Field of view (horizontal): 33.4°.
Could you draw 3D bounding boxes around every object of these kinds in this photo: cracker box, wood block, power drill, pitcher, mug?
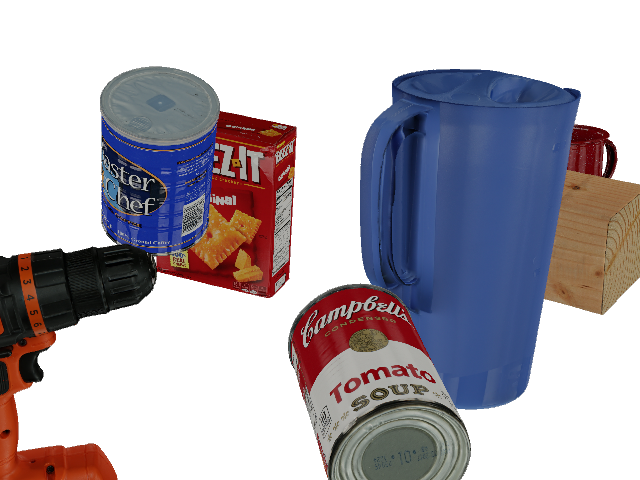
[{"bbox_3d":[-0.121,-0.047,1.322,0.164,0.214,0.072,13,30,17],"label":"cracker box"},{"bbox_3d":[0.177,-0.015,0.962,0.206,0.090,0.090,15,31,34],"label":"wood block"},{"bbox_3d":[-0.187,0.096,0.701,0.184,0.188,0.057,-11,26,-8],"label":"power drill"},{"bbox_3d":[0.104,0.000,0.791,0.149,0.243,0.145,4,19,5],"label":"pitcher"},{"bbox_3d":[0.271,-0.078,1.153,0.117,0.081,0.093,-11,20,-26],"label":"mug"}]

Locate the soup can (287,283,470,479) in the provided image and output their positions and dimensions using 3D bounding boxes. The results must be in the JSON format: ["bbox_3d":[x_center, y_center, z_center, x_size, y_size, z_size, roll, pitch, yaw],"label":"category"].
[{"bbox_3d":[0.026,0.076,0.519,0.068,0.068,0.102,0,28,-13],"label":"soup can"}]

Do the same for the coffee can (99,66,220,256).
[{"bbox_3d":[-0.147,-0.070,0.964,0.102,0.140,0.103,6,44,-6],"label":"coffee can"}]
